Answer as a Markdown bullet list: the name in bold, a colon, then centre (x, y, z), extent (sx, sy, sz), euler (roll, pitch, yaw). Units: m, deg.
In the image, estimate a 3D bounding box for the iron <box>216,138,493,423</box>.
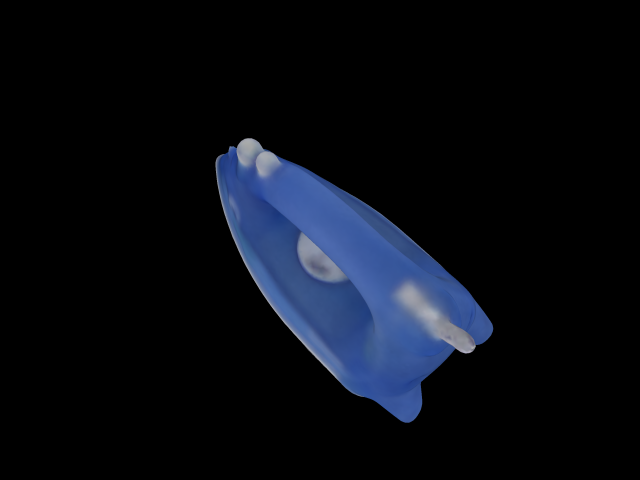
- **iron**: centre (0.004, 0.001, 0.400), extent (0.258, 0.141, 0.119), euler (43, 78, 11)
